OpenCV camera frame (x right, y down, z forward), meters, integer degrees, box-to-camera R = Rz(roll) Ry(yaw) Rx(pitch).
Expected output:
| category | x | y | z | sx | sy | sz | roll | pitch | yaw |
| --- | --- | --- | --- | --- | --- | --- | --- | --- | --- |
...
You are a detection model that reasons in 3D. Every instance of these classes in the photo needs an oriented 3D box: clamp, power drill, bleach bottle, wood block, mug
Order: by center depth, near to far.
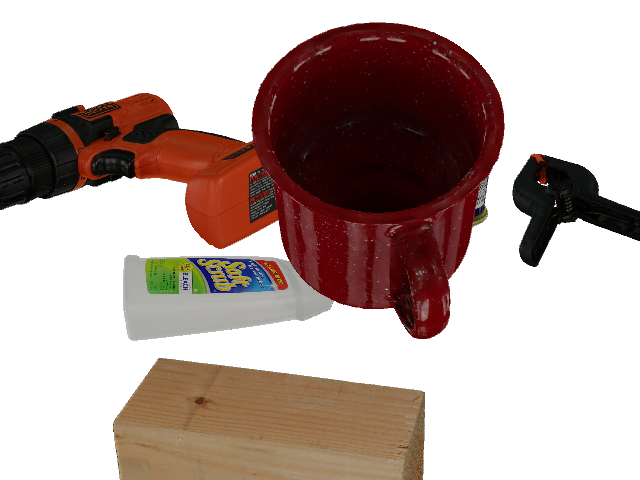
| category | x | y | z | sx | sy | sz | roll | pitch | yaw |
| --- | --- | --- | --- | --- | --- | --- | --- | --- | --- |
| mug | 0.026 | -0.015 | 0.419 | 0.093 | 0.117 | 0.081 | -17 | -30 | -8 |
| power drill | -0.121 | -0.049 | 0.724 | 0.188 | 0.057 | 0.184 | 17 | 32 | 30 |
| wood block | -0.033 | 0.155 | 0.774 | 0.206 | 0.090 | 0.090 | 6 | 28 | 14 |
| clamp | 0.234 | -0.034 | 0.981 | 0.120 | 0.039 | 0.171 | -3 | 33 | 3 |
| bleach bottle | -0.089 | 0.053 | 1.183 | 0.250 | 0.068 | 0.102 | -5 | 36 | -5 |

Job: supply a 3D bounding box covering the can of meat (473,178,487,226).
| category | x | y | z | sx | sy | sz | roll | pitch | yaw |
| --- | --- | --- | --- | --- | --- | --- | --- | --- | --- |
| can of meat | 0.082 | -0.068 | 0.793 | 0.057 | 0.084 | 0.102 | -19 | 41 | -26 |
